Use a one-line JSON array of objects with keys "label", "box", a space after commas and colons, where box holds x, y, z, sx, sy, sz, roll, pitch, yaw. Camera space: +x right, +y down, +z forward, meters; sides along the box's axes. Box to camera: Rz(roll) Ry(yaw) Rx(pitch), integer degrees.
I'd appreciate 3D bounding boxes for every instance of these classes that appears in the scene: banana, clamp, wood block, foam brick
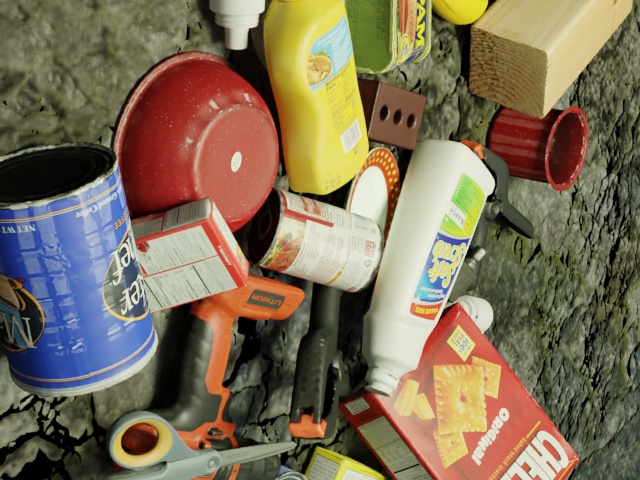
[{"label": "banana", "box": [0.113, -0.256, 1.021, 0.197, 0.037, 0.069, 28, 56, -53]}, {"label": "clamp", "box": [0.188, -0.039, 1.175, 0.120, 0.039, 0.171, -34, 129, -35]}, {"label": "clamp", "box": [0.002, 0.100, 0.935, 0.210, 0.036, 0.164, -64, 150, -70]}, {"label": "wood block", "box": [0.249, -0.234, 1.130, 0.205, 0.090, 0.091, -47, 149, -30]}, {"label": "foam brick", "box": [0.052, -0.116, 0.976, 0.078, 0.051, 0.053, 6, 98, -51]}]

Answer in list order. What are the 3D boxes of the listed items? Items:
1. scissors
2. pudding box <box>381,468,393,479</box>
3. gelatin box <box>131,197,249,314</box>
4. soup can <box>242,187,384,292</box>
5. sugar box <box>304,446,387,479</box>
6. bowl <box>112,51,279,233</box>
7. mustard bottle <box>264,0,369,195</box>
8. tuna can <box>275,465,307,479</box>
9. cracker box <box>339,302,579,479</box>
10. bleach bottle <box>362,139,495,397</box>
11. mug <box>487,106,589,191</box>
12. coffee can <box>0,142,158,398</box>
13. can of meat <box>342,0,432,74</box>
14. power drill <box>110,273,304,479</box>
[{"label": "scissors", "box": [-0.095, 0.159, 0.836, 0.201, 0.016, 0.096, -19, 117, -40]}, {"label": "pudding box", "box": [0.085, 0.299, 1.124, 0.113, 0.090, 0.039, -58, 138, -20]}, {"label": "gelatin box", "box": [-0.108, 0.013, 0.801, 0.030, 0.089, 0.073, -91, 161, -48]}, {"label": "soup can", "box": [-0.006, 0.001, 0.903, 0.102, 0.069, 0.068, 16, 89, -26]}, {"label": "sugar box", "box": [-0.001, 0.301, 1.057, 0.093, 0.048, 0.176, 34, 79, -50]}, {"label": "bowl", "box": [-0.082, -0.063, 0.829, 0.161, 0.055, 0.162, -19, 116, -46]}, {"label": "mustard bottle", "box": [-0.006, -0.139, 0.859, 0.096, 0.058, 0.191, -49, 139, -45]}, {"label": "tuna can", "box": [-0.047, 0.252, 0.993, 0.085, 0.034, 0.086, -20, 117, -46]}, {"label": "cracker box", "box": [0.145, 0.196, 1.091, 0.164, 0.072, 0.214, -38, 90, -37]}, {"label": "bleach bottle", "box": [0.097, 0.033, 1.042, 0.102, 0.068, 0.250, 41, 63, -52]}, {"label": "mug", "box": [0.246, -0.113, 1.188, 0.117, 0.082, 0.093, -39, 130, -36]}, {"label": "coffee can", "box": [-0.171, 0.018, 0.710, 0.102, 0.103, 0.140, -32, 125, -40]}, {"label": "can of meat", "box": [0.057, -0.200, 0.934, 0.083, 0.058, 0.102, -35, 129, -58]}, {"label": "power drill", "box": [-0.076, 0.120, 0.895, 0.184, 0.057, 0.187, 20, 87, -51]}]
